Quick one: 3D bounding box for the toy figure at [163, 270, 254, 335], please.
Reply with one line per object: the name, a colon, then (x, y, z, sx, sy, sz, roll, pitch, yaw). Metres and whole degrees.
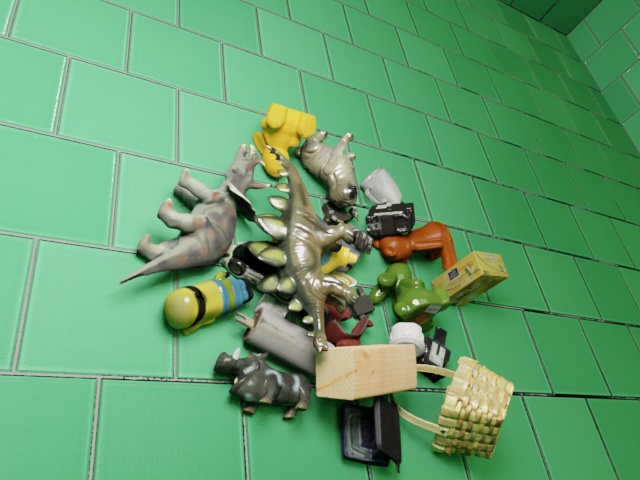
toy figure: (-0.208, 0.109, 1.009, 0.180, 0.089, 0.082, -14, 59, -38)

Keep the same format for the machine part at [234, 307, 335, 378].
machine part: (-0.059, 0.201, 1.050, 0.243, 0.079, 0.079, 29, 46, -12)

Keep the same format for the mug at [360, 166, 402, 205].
mug: (0.170, -0.131, 1.459, 0.107, 0.081, 0.109, 45, 39, -9)

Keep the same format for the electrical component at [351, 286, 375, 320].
electrical component: (0.096, 0.151, 1.232, 0.063, 0.021, 0.094, -9, 63, -39)

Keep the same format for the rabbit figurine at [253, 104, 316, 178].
rabbit figurine: (-0.106, -0.241, 1.317, 0.122, 0.173, 0.163, 5, 11, -32)

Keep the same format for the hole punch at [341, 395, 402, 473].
hole punch: (0.101, 0.371, 1.036, 0.115, 0.092, 0.142, 46, 31, -42)

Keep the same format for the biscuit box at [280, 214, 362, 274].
biscuit box: (-0.003, -0.004, 1.257, 0.202, 0.059, 0.063, 42, 45, -1)

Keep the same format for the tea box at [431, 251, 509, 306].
tea box: (0.375, 0.100, 1.357, 0.098, 0.169, 0.068, 8, 54, -32)

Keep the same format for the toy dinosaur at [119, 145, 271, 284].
toy dinosaur: (-0.232, -0.025, 1.084, 0.192, 0.131, 0.405, 29, 52, -12)

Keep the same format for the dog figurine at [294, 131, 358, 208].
dog figurine: (0.013, -0.167, 1.356, 0.121, 0.172, 0.190, 61, 29, -51)

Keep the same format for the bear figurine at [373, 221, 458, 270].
bear figurine: (0.241, 0.028, 1.377, 0.196, 0.120, 0.131, -21, 113, -16)

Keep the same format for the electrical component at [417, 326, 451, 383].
electrical component: (0.260, 0.259, 1.244, 0.075, 0.047, 0.119, 31, 45, -11)

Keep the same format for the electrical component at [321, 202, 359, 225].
electrical component: (0.050, -0.067, 1.351, 0.102, 0.045, 0.078, -5, 62, -37)

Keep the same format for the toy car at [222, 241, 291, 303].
toy car: (-0.107, 0.068, 1.113, 0.202, 0.056, 0.073, 26, 49, 11)

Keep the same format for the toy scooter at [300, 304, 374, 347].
toy scooter: (0.047, 0.173, 1.146, 0.135, 0.075, 0.184, -31, 81, -45)

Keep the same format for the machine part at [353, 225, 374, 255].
machine part: (0.099, -0.003, 1.300, 0.084, 0.039, 0.139, 39, 4, -9)

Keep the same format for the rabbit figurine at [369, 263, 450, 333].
rabbit figurine: (0.194, 0.126, 1.279, 0.159, 0.121, 0.170, 2, 39, -25)

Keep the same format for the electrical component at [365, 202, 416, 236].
electrical component: (0.183, -0.056, 1.369, 0.134, 0.115, 0.058, -49, 135, -65)

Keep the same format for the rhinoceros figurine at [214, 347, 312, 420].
rhinoceros figurine: (-0.101, 0.258, 0.981, 0.190, 0.073, 0.112, 23, 49, -19)

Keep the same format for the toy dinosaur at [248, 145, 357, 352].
toy dinosaur: (-0.037, 0.002, 1.072, 0.198, 0.105, 0.471, 6, 55, -20)
